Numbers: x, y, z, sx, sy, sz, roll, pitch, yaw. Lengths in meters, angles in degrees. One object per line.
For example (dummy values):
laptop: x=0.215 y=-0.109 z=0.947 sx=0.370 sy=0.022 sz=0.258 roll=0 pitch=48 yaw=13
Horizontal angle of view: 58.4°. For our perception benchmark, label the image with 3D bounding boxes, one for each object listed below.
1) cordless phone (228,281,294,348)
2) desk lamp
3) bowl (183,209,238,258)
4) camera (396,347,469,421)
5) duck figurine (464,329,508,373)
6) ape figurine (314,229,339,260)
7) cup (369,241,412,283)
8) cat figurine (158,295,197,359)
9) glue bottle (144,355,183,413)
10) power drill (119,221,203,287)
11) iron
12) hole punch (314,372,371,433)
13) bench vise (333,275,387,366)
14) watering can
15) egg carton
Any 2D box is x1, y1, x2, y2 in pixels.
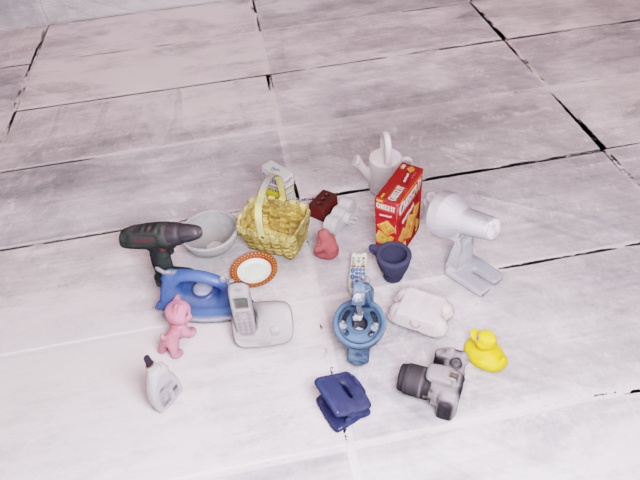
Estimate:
cordless phone: x=-0.140 y=0.166 z=1.337 sx=0.147 sy=0.185 sz=0.094 roll=-7 pitch=45 yaw=-2
desk lamp: x=0.368 y=-0.002 z=1.439 sx=0.118 sy=0.214 sz=0.202 roll=-35 pitch=52 yaw=-27
bowl: x=-0.303 y=-0.005 z=1.600 sx=0.167 sy=0.075 sz=0.167 roll=-2 pitch=45 yaw=3
camera: x=0.242 y=0.293 z=1.235 sx=0.136 sy=0.101 sz=0.143 roll=12 pitch=47 yaw=16
duck figurine: x=0.376 y=0.241 z=1.286 sx=0.078 sy=0.086 sz=0.104 roll=-35 pitch=52 yaw=-26
ape figurine: x=0.014 y=0.006 z=1.549 sx=0.078 sy=0.092 sz=0.076 roll=-33 pitch=51 yaw=-25
cup: x=0.177 y=0.061 z=1.477 sx=0.117 sy=0.095 sz=0.092 roll=22 pitch=51 yaw=25
cat figurine: x=-0.346 y=0.199 z=1.369 sx=0.067 sy=0.118 sz=0.128 roll=11 pitch=47 yaw=16
glue bottle: x=-0.348 y=0.299 z=1.230 sx=0.037 sy=0.173 sz=0.078 roll=23 pitch=51 yaw=26
power drill: x=-0.392 y=0.032 z=1.476 sx=0.229 sy=0.209 sz=0.075 roll=4 pitch=46 yaw=9
iron: x=-0.283 y=0.122 z=1.424 sx=0.258 sy=0.142 sz=0.118 roll=3 pitch=45 yaw=8
hole punch: x=0.049 y=0.332 z=1.220 sx=0.101 sy=0.091 sz=0.108 roll=-24 pitch=48 yaw=-18
bench vise: x=0.081 y=0.150 z=1.308 sx=0.121 sy=0.220 sz=0.207 roll=-10 pitch=45 yaw=-5
watering can: x=0.186 y=-0.230 z=1.697 sx=0.173 sy=0.194 sz=0.100 roll=-21 pitch=47 yaw=-15
egg carton: x=0.241 y=0.176 z=1.375 sx=0.150 sy=0.069 sz=0.107 roll=16 pitch=49 yaw=20
